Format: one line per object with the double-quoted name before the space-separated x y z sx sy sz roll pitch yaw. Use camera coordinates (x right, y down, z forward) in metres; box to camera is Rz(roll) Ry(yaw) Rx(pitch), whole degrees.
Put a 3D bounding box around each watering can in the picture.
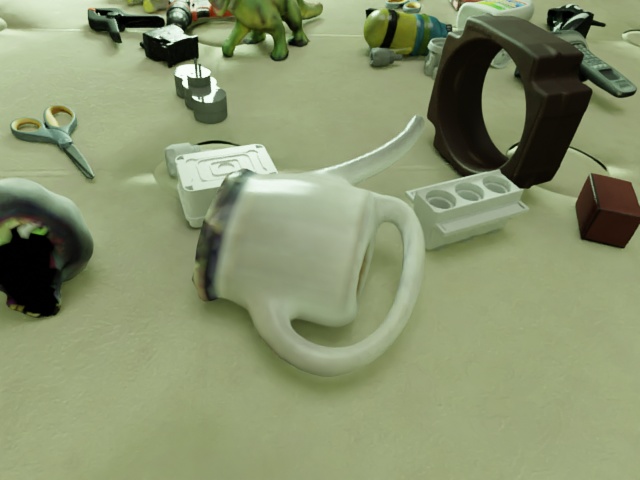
"watering can" 0.002 -0.027 0.546 0.224 0.101 0.356 11 51 7

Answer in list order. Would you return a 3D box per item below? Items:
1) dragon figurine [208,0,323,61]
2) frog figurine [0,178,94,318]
"dragon figurine" -0.095 -0.489 0.979 0.122 0.237 0.419 15 44 19
"frog figurine" -0.304 -0.017 0.514 0.136 0.121 0.162 17 19 -39
